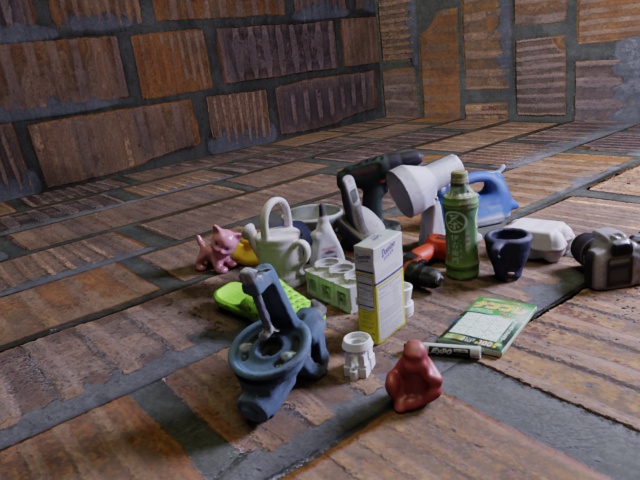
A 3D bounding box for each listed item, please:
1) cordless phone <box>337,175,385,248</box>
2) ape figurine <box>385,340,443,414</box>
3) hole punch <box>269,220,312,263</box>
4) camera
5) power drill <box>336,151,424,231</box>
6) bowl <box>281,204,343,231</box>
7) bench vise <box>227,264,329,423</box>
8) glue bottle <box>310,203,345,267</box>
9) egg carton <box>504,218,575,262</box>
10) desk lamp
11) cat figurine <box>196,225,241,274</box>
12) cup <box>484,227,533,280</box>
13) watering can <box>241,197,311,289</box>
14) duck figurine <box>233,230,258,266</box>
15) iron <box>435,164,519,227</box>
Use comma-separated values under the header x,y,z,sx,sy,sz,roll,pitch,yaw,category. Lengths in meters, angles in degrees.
x,y,z,sx,sy,sz,roll,pitch,yaw,category
0.098,-0.080,1.433,0.094,0.185,0.148,2,20,24,cordless phone
0.129,0.181,0.786,0.077,0.092,0.076,3,21,27,ape figurine
-0.060,0.007,1.378,0.109,0.091,0.100,-17,21,-29,hole punch
0.560,0.021,1.102,0.143,0.101,0.136,-8,18,-4,camera
0.162,-0.124,1.508,0.229,0.208,0.075,-3,19,10,power drill
-0.018,-0.041,1.535,0.167,0.075,0.167,-6,18,2,bowl
-0.065,0.121,0.829,0.121,0.220,0.207,-2,19,13,bench vise
0.011,0.004,1.229,0.078,0.173,0.037,-15,20,-24,glue bottle
0.470,-0.001,1.251,0.149,0.069,0.107,9,24,39,egg carton
0.266,-0.087,1.350,0.203,0.214,0.117,-12,19,-16,desk lamp
-0.246,0.015,1.377,0.127,0.118,0.067,4,21,29,cat figurine
0.368,0.036,1.134,0.091,0.095,0.118,7,23,36,cup
-0.097,0.003,1.237,0.172,0.194,0.101,-1,19,15,watering can
-0.175,0.012,1.412,0.104,0.086,0.078,8,24,38,duck figurine
0.384,-0.111,1.497,0.259,0.141,0.118,-12,19,-15,iron
